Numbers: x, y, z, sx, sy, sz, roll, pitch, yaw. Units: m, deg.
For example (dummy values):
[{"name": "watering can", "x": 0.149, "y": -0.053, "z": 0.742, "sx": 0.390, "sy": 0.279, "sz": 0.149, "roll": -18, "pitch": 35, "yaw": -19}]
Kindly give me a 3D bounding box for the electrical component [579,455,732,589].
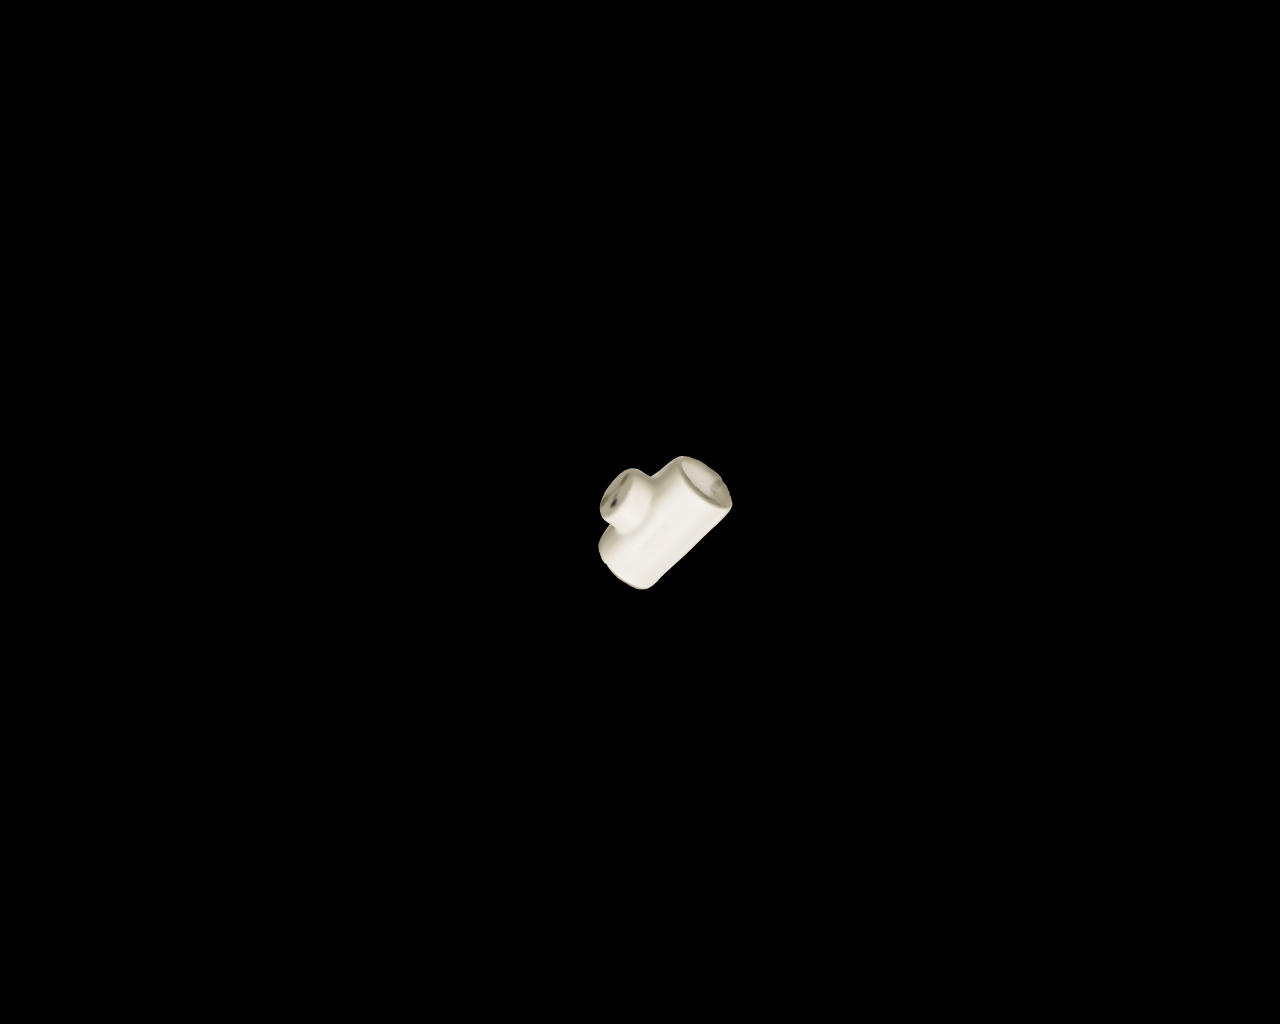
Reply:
[{"name": "electrical component", "x": 0.001, "y": -0.003, "z": 0.650, "sx": 0.079, "sy": 0.077, "sz": 0.043, "roll": 33, "pitch": 28, "yaw": -20}]
